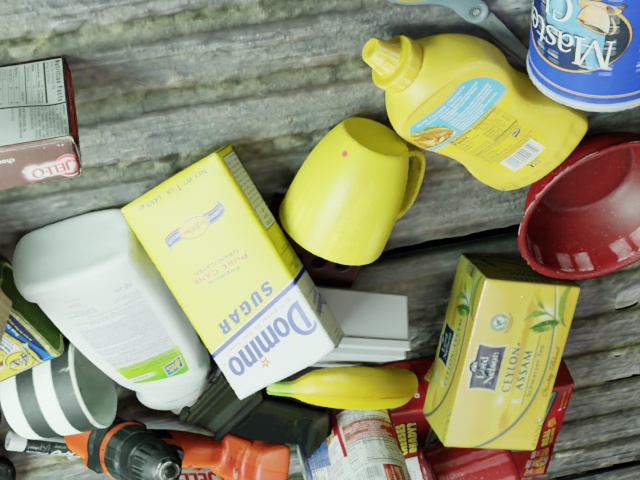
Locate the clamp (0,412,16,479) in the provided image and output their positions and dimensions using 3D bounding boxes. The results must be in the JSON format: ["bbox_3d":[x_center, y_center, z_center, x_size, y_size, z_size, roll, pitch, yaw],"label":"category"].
[{"bbox_3d":[-0.351,0.216,0.983,0.164,0.036,0.210,-13,149,-6],"label":"clamp"}]

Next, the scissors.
[{"bbox_3d":[0.115,-0.182,0.753,0.201,0.016,0.096,16,129,-31],"label":"scissors"}]

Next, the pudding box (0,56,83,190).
[{"bbox_3d":[-0.217,-0.074,0.704,0.113,0.090,0.039,-9,136,-8],"label":"pudding box"}]

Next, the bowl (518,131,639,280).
[{"bbox_3d":[0.238,-0.039,0.915,0.162,0.055,0.162,-9,138,-9],"label":"bowl"}]

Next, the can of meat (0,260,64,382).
[{"bbox_3d":[-0.269,0.072,0.867,0.084,0.057,0.102,-24,137,5],"label":"can of meat"}]

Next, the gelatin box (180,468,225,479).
[{"bbox_3d":[-0.140,0.242,1.078,0.089,0.073,0.030,12,130,-29],"label":"gelatin box"}]

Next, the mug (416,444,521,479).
[{"bbox_3d":[0.151,0.245,1.054,0.081,0.093,0.117,-17,122,-5],"label":"mug"}]

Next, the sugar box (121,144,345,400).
[{"bbox_3d":[-0.066,0.026,0.820,0.093,0.048,0.176,-30,95,17],"label":"sugar box"}]

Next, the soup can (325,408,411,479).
[{"bbox_3d":[0.045,0.207,0.981,0.068,0.102,0.068,-8,135,-9],"label":"soup can"}]

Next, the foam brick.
[{"bbox_3d":[-0.006,0.001,0.881,0.078,0.051,0.053,6,133,-24],"label":"foam brick"}]

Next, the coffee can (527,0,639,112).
[{"bbox_3d":[0.196,-0.173,0.724,0.102,0.103,0.140,-13,138,-5],"label":"coffee can"}]

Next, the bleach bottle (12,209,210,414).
[{"bbox_3d":[-0.161,0.080,0.909,0.102,0.068,0.251,-17,140,2],"label":"bleach bottle"}]

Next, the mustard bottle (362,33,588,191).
[{"bbox_3d":[0.107,-0.104,0.801,0.191,0.058,0.096,22,135,-35],"label":"mustard bottle"}]

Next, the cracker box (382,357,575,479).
[{"bbox_3d":[0.142,0.191,1.118,0.213,0.072,0.164,-7,135,-9],"label":"cracker box"}]

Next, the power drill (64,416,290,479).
[{"bbox_3d":[-0.123,0.199,0.987,0.187,0.185,0.057,17,85,-35],"label":"power drill"}]

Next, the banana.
[{"bbox_3d":[0.042,0.128,0.953,0.197,0.070,0.037,10,93,-50],"label":"banana"}]

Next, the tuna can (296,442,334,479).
[{"bbox_3d":[-0.001,0.236,1.108,0.033,0.086,0.086,-14,138,-6],"label":"tuna can"}]

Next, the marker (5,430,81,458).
[{"bbox_3d":[-0.245,0.202,1.042,0.120,0.020,0.020,14,129,-30],"label":"marker"}]

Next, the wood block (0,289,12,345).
[{"bbox_3d":[-0.318,0.017,0.729,0.091,0.090,0.206,-29,120,13],"label":"wood block"}]
